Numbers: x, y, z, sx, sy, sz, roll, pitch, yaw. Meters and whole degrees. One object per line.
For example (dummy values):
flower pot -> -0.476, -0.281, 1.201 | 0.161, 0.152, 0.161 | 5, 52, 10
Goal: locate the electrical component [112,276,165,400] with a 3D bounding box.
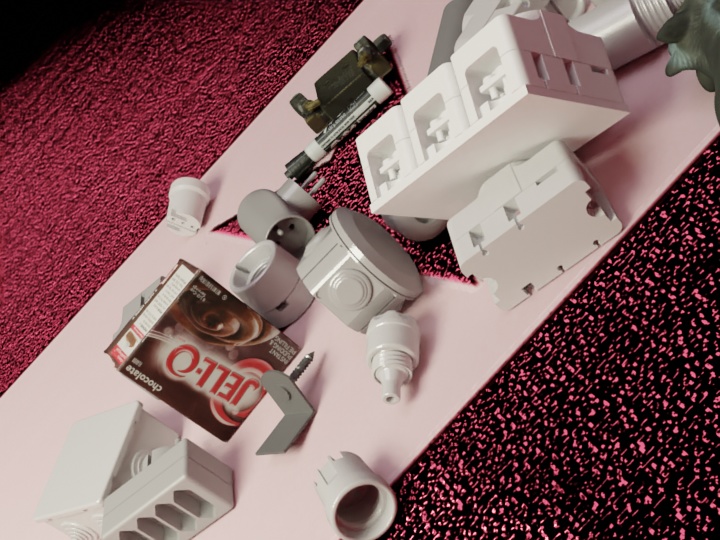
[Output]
electrical component -> -0.171, 0.059, 0.908 | 0.056, 0.050, 0.089 | -37, 32, 18

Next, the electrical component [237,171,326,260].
electrical component -> -0.059, -0.050, 0.894 | 0.079, 0.043, 0.077 | -49, 31, 0

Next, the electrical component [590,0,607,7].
electrical component -> 0.184, -0.241, 0.787 | 0.054, 0.059, 0.095 | -25, 37, 34

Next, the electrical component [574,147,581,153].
electrical component -> 0.137, -0.106, 0.708 | 0.048, 0.048, 0.062 | -21, 48, 38

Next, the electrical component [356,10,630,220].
electrical component -> 0.077, -0.093, 0.676 | 0.150, 0.089, 0.061 | -35, 61, 46

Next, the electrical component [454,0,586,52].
electrical component -> 0.117, -0.183, 0.810 | 0.059, 0.054, 0.095 | 10, 63, 55

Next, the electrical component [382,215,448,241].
electrical component -> 0.034, -0.047, 0.774 | 0.048, 0.048, 0.062 | -53, 24, -9

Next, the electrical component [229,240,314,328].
electrical component -> -0.068, 0.010, 0.834 | 0.055, 0.047, 0.055 | -32, 34, 25

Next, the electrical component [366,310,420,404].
electrical component -> 0.021, 0.057, 0.681 | 0.035, 0.035, 0.061 | -29, 38, 30

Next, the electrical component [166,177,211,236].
electrical component -> -0.170, -0.061, 1.056 | 0.040, 0.040, 0.046 | -26, 42, 33

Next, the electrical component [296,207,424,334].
electrical component -> 0.000, 0.000, 0.729 | 0.051, 0.080, 0.080 | -45, 30, 16

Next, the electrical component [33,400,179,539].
electrical component -> -0.193, 0.157, 0.825 | 0.100, 0.048, 0.099 | -21, 40, 38

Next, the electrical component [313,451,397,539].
electrical component -> -0.004, 0.130, 0.625 | 0.040, 0.040, 0.046 | -49, 24, -1

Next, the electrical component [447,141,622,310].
electrical component -> 0.104, -0.029, 0.656 | 0.089, 0.050, 0.055 | -37, 32, 18

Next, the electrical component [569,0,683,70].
electrical component -> 0.181, -0.164, 0.717 | 0.081, 0.043, 0.043 | -25, 37, 33

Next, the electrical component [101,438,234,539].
electrical component -> -0.136, 0.151, 0.760 | 0.083, 0.047, 0.075 | -38, 32, 17
